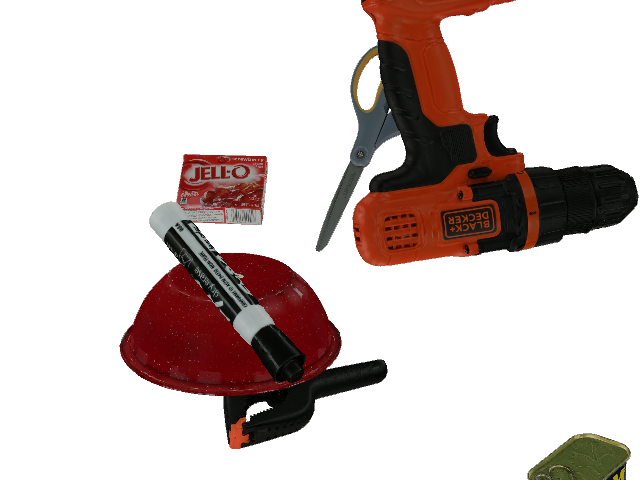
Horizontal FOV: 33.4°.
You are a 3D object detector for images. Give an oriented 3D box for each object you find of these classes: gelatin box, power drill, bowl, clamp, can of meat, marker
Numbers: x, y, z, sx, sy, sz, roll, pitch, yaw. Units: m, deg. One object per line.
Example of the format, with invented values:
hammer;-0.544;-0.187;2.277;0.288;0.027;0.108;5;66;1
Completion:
gelatin box;-0.101;-0.054;1.103;0.089;0.073;0.030;2;-38;2
power drill;0.103;-0.083;0.662;0.184;0.187;0.057;-9;7;-9
bowl;-0.064;0.050;0.772;0.162;0.055;0.162;1;21;-1
clamp;-0.029;0.155;1.114;0.165;0.036;0.209;12;26;15
can of meat;0.227;0.231;0.936;0.058;0.084;0.101;14;27;41
marker;-0.046;0.025;0.529;0.020;0.020;0.121;0;40;-50

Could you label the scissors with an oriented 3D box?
scissors;0.057;-0.082;0.978;0.096;0.202;0.016;7;-11;10
